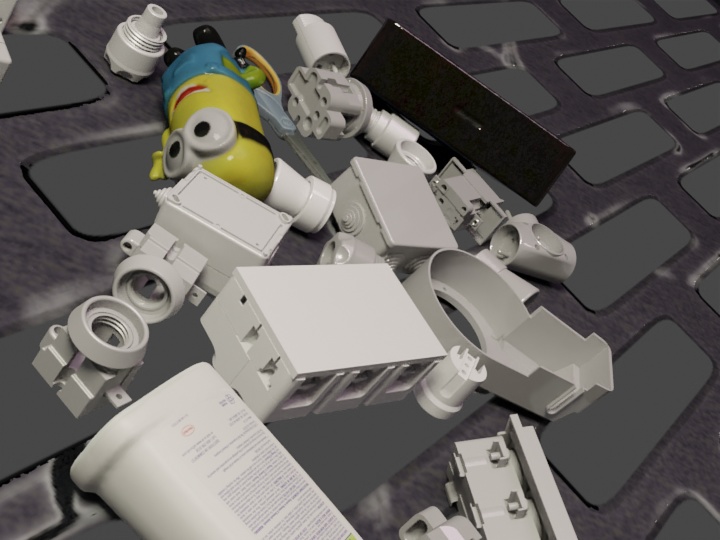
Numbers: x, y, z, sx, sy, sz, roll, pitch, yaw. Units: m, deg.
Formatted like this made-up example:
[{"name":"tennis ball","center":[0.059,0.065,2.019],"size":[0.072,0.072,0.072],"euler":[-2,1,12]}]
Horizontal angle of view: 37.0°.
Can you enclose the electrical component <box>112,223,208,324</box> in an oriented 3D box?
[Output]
[{"name":"electrical component","center":[-0.135,0.005,0.712],"size":[0.066,0.048,0.055],"euler":[35,25,-9]}]

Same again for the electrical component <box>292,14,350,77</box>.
[{"name":"electrical component","center":[-0.042,-0.230,1.099],"size":[0.043,0.043,0.081],"euler":[12,41,-37]}]

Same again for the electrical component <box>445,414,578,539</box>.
[{"name":"electrical component","center":[0.103,0.171,0.726],"size":[0.063,0.078,0.121],"euler":[-6,47,-12]}]

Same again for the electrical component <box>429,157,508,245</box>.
[{"name":"electrical component","center":[0.097,-0.065,1.042],"size":[0.064,0.042,0.081],"euler":[-18,62,-50]}]

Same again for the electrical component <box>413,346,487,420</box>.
[{"name":"electrical component","center":[0.069,0.085,0.821],"size":[0.040,0.046,0.040],"euler":[27,34,-20]}]

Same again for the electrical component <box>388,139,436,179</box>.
[{"name":"electrical component","center":[0.037,-0.087,0.992],"size":[0.045,0.055,0.045],"euler":[27,34,-20]}]

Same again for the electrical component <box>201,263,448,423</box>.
[{"name":"electrical component","center":[-0.026,0.050,0.753],"size":[0.150,0.061,0.089],"euler":[-2,51,-47]}]

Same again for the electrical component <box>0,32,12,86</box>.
[{"name":"electrical component","center":[-0.282,-0.131,0.725],"size":[0.083,0.047,0.075],"euler":[5,46,-43]}]

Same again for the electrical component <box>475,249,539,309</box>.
[{"name":"electrical component","center":[0.124,0.013,0.974],"size":[0.065,0.044,0.044],"euler":[45,32,17]}]

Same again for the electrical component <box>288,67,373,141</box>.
[{"name":"electrical component","center":[-0.026,-0.154,1.010],"size":[0.057,0.058,0.078],"euler":[2,48,-41]}]

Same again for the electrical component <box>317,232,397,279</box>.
[{"name":"electrical component","center":[0.000,0.000,0.859],"size":[0.062,0.043,0.043],"euler":[27,34,-22]}]

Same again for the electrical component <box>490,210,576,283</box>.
[{"name":"electrical component","center":[0.165,-0.029,1.064],"size":[0.077,0.044,0.079],"euler":[15,39,-34]}]

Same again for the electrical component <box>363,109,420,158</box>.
[{"name":"electrical component","center":[0.022,-0.137,1.054],"size":[0.078,0.040,0.040],"euler":[33,32,-11]}]

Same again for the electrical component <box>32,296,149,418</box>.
[{"name":"electrical component","center":[-0.154,0.048,0.628],"size":[0.066,0.055,0.048],"euler":[47,33,12]}]

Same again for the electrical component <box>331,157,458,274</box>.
[{"name":"electrical component","center":[0.025,-0.044,0.922],"size":[0.100,0.048,0.099],"euler":[2,57,-47]}]

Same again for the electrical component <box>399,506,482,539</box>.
[{"name":"electrical component","center":[0.047,0.190,0.660],"size":[0.078,0.058,0.057],"euler":[52,31,18]}]

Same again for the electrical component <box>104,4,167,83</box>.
[{"name":"electrical component","center":[-0.181,-0.190,0.888],"size":[0.043,0.062,0.043],"euler":[27,34,-20]}]

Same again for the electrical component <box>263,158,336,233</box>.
[{"name":"electrical component","center":[-0.053,-0.059,0.876],"size":[0.055,0.045,0.045],"euler":[26,34,-22]}]

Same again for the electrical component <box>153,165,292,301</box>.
[{"name":"electrical component","center":[-0.108,-0.024,0.767],"size":[0.096,0.061,0.061],"euler":[30,32,-1]}]

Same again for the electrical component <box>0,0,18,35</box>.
[{"name":"electrical component","center":[-0.296,-0.190,0.784],"size":[0.083,0.047,0.075],"euler":[7,44,-41]}]
